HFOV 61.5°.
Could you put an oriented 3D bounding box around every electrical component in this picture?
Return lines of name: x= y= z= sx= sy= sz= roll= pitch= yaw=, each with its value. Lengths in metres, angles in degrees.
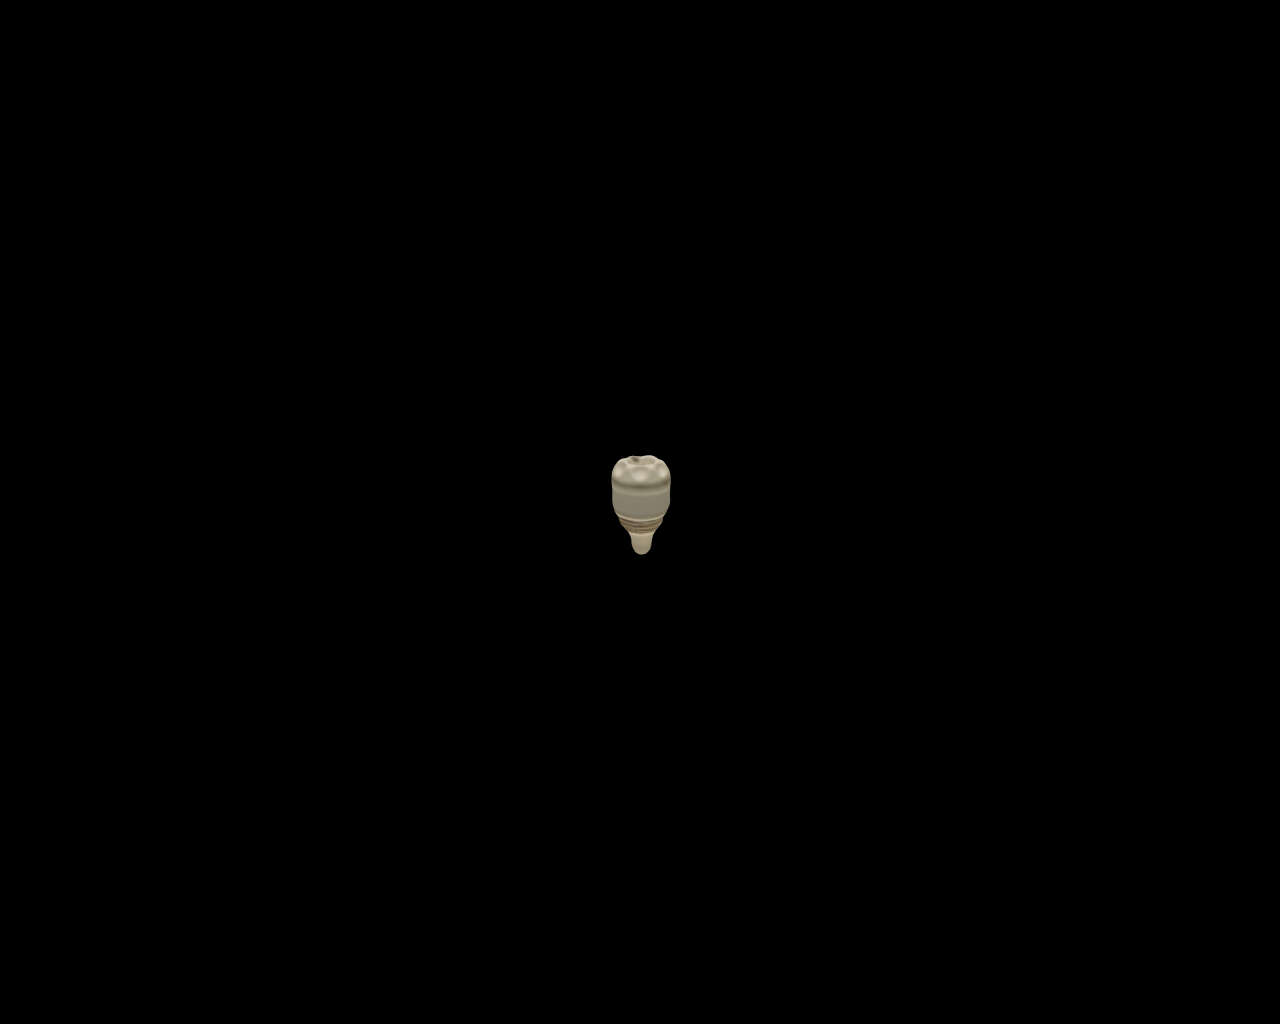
electrical component: x=0.001 y=-0.003 z=0.650 sx=0.035 sy=0.061 sz=0.035 roll=0 pitch=21 yaw=0
